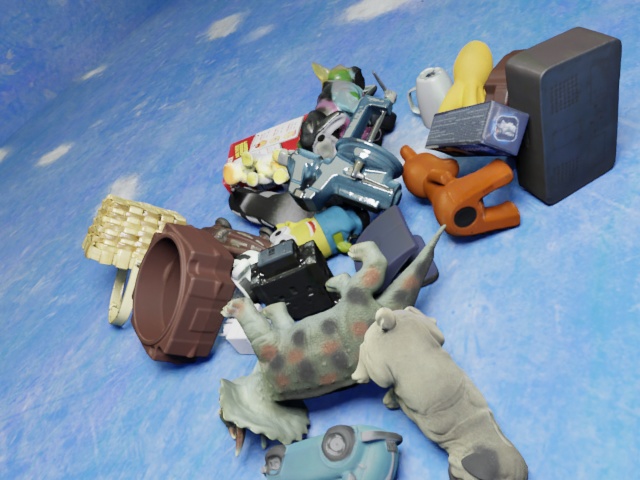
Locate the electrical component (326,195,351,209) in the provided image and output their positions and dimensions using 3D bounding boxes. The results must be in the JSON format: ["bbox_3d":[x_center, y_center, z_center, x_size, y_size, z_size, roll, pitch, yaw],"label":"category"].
[{"bbox_3d":[0.005,-0.094,1.023,0.119,0.074,0.048,-2,46,26],"label":"electrical component"}]

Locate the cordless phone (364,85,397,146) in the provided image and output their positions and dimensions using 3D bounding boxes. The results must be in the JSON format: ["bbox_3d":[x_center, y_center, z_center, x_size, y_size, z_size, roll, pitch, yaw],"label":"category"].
[{"bbox_3d":[0.108,-0.285,1.167,0.147,0.088,0.184,3,44,35],"label":"cordless phone"}]

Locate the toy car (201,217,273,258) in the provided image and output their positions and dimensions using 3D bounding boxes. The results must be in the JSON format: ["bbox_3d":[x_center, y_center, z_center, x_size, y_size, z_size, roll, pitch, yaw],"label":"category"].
[{"bbox_3d":[-0.169,0.003,1.046,0.202,0.053,0.089,12,51,42],"label":"toy car"}]

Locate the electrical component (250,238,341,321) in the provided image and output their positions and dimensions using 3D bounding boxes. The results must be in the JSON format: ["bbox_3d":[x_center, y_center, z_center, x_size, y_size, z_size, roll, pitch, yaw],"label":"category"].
[{"bbox_3d":[-0.042,0.061,0.831,0.115,0.134,0.058,-25,37,10],"label":"electrical component"}]

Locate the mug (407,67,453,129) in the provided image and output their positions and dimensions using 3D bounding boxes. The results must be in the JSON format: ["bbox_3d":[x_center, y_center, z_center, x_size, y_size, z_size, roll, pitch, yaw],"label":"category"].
[{"bbox_3d":[0.224,-0.288,1.072,0.110,0.107,0.081,20,59,42],"label":"mug"}]

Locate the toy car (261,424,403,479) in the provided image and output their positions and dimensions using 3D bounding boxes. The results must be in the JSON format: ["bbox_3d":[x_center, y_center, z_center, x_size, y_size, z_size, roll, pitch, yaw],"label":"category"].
[{"bbox_3d":[0.017,0.268,0.593,0.162,0.109,0.103,-25,55,20],"label":"toy car"}]

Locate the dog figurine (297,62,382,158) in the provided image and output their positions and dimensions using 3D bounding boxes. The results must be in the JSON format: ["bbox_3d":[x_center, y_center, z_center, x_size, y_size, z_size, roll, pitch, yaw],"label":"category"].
[{"bbox_3d":[0.019,-0.256,1.042,0.191,0.108,0.219,-31,46,1],"label":"dog figurine"}]

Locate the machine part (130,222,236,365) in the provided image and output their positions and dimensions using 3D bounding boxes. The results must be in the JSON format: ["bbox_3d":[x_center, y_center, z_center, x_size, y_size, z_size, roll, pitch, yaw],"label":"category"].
[{"bbox_3d":[-0.235,0.085,0.891,0.202,0.087,0.201,36,107,51],"label":"machine part"}]

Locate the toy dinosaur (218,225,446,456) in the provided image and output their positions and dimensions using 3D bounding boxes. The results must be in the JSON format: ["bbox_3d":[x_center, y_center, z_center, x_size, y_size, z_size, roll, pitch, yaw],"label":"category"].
[{"bbox_3d":[0.016,0.132,0.694,0.405,0.131,0.192,-27,67,6],"label":"toy dinosaur"}]

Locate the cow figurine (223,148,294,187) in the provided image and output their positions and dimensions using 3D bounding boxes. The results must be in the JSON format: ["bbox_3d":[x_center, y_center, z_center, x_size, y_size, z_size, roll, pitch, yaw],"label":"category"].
[{"bbox_3d":[-0.109,-0.144,1.071,0.168,0.068,0.098,-1,9,32],"label":"cow figurine"}]

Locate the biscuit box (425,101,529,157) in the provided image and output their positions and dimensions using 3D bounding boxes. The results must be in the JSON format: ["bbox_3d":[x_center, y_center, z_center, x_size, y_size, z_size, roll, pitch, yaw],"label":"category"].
[{"bbox_3d":[0.229,-0.161,0.810,0.203,0.059,0.062,-142,67,-77],"label":"biscuit box"}]

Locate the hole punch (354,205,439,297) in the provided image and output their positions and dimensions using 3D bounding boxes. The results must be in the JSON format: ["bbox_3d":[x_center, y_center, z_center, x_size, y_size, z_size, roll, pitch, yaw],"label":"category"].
[{"bbox_3d":[0.104,0.023,0.821,0.116,0.092,0.142,-28,41,9],"label":"hole punch"}]

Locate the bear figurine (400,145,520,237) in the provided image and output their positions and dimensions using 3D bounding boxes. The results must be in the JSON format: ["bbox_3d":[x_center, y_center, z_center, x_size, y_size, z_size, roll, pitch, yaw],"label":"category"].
[{"bbox_3d":[0.211,-0.089,0.855,0.132,0.120,0.196,-22,33,4],"label":"bear figurine"}]

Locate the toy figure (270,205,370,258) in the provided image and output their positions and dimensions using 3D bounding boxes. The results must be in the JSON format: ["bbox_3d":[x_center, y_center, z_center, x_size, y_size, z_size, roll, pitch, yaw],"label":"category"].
[{"bbox_3d":[-0.001,-0.001,0.920,0.180,0.089,0.082,-24,20,-7],"label":"toy figure"}]

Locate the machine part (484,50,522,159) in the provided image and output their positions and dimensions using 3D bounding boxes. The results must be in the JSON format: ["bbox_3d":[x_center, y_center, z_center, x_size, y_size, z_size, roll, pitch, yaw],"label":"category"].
[{"bbox_3d":[0.330,-0.221,0.883,0.056,0.179,0.179,18,58,45],"label":"machine part"}]

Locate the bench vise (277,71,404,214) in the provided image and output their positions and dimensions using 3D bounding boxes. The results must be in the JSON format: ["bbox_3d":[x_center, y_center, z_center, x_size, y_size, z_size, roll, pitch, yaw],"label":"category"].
[{"bbox_3d":[0.052,-0.150,0.895,0.224,0.128,0.240,19,77,30],"label":"bench vise"}]

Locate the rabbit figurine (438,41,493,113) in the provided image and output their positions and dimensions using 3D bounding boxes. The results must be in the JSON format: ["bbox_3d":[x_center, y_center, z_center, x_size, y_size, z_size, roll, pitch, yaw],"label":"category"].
[{"bbox_3d":[0.273,-0.260,0.958,0.122,0.173,0.162,18,54,39],"label":"rabbit figurine"}]

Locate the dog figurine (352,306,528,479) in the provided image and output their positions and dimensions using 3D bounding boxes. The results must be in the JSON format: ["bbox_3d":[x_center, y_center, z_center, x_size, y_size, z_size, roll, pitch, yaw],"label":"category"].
[{"bbox_3d":[0.133,0.171,0.575,0.121,0.172,0.191,-45,32,-1],"label":"dog figurine"}]

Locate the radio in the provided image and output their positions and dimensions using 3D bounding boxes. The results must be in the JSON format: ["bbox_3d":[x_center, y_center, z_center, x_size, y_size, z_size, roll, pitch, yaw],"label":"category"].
[{"bbox_3d":[0.349,-0.174,0.767,0.131,0.229,0.073,-29,41,-5],"label":"radio"}]

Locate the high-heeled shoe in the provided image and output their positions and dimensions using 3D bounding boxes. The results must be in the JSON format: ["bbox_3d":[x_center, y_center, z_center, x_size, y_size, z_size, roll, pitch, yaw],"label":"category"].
[{"bbox_3d":[-0.073,-0.051,1.058,0.249,0.145,0.086,20,81,12],"label":"high-heeled shoe"}]
